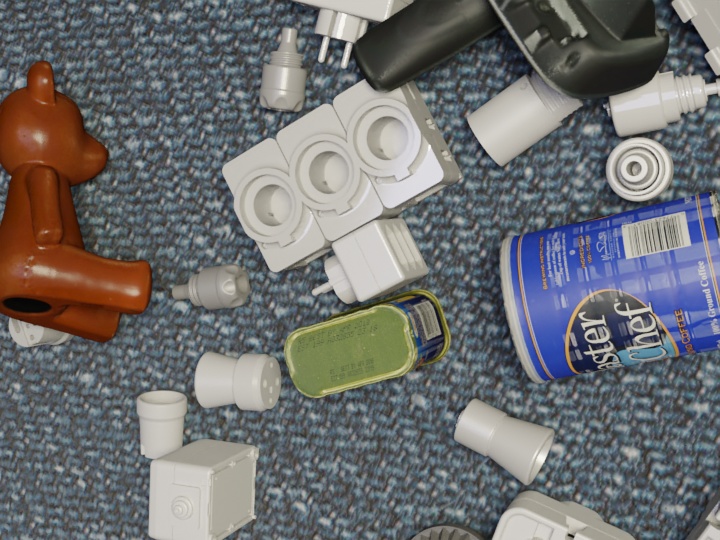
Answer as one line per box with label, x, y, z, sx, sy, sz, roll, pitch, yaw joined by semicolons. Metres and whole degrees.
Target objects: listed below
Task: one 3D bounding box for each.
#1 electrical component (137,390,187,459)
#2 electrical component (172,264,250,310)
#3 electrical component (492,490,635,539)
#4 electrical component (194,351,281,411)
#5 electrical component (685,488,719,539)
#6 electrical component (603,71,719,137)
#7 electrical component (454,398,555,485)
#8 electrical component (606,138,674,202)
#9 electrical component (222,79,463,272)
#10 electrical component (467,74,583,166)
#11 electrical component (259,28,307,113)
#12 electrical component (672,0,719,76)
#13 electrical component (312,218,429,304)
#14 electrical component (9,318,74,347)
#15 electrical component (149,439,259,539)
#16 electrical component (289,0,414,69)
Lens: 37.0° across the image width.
electrical component;-0.160;0.125;0.869;0.040;0.040;0.046;6;101;19
electrical component;-0.120;0.015;0.849;0.061;0.035;0.035;-7;92;22
electrical component;0.144;0.198;0.756;0.095;0.059;0.053;22;101;17
electrical component;-0.095;0.087;0.840;0.055;0.045;0.045;1;94;19
electrical component;0.258;0.174;0.714;0.054;0.059;0.095;35;104;14
electrical component;0.202;-0.115;0.723;0.078;0.040;0.040;-9;91;20
electrical component;0.101;0.121;0.776;0.065;0.044;0.044;25;102;21
electrical component;0.186;-0.067;0.720;0.043;0.062;0.043;1;94;19
electrical component;-0.015;-0.071;0.791;0.150;0.062;0.089;-28;84;19
electrical component;0.120;-0.113;0.750;0.081;0.043;0.043;-35;82;18
electrical component;-0.057;-0.152;0.815;0.035;0.035;0.061;9;94;19
electrical component;0.237;-0.184;0.686;0.121;0.063;0.079;60;149;6
electrical component;0.000;0.000;0.789;0.077;0.066;0.047;-28;85;19
electrical component;-0.264;0.044;0.895;0.040;0.046;0.040;1;95;19
electrical component;-0.126;0.171;0.830;0.061;0.096;0.061;4;95;20
electrical component;-0.011;-0.187;0.789;0.083;0.047;0.075;18;99;17
